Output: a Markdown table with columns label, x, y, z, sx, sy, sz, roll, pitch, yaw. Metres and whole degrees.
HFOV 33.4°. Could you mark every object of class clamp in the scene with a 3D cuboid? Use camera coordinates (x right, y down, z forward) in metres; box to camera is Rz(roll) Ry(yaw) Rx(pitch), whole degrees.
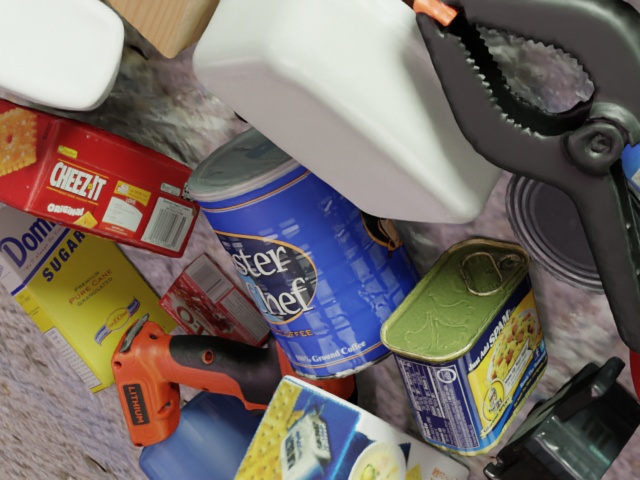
| label | x | y | z | sx | sy | sz | roll | pitch | yaw |
| --- | --- | --- | --- | --- | --- | --- | --- | --- | --- |
| clamp | 0.125 | -0.041 | 0.477 | 0.210 | 0.036 | 0.165 | 31 | 128 | -1 |

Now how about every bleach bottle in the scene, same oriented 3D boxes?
| label | x | y | z | sx | sy | sz | roll | pitch | yaw |
| --- | --- | --- | --- | --- | --- | --- | --- | --- | --- |
| bleach bottle | -0.183 | -0.120 | 0.693 | 0.102 | 0.068 | 0.251 | 23 | 179 | -14 |

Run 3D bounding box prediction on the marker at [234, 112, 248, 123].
| label | x | y | z | sx | sy | sz | roll | pitch | yaw |
| --- | --- | --- | --- | --- | --- | --- | --- | --- | --- |
| marker | -0.016 | -0.093 | 0.653 | 0.121 | 0.020 | 0.020 | -14 | 114 | 52 |

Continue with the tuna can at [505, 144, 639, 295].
| label | x | y | z | sx | sy | sz | roll | pitch | yaw |
| --- | --- | --- | --- | --- | --- | --- | --- | --- | --- |
| tuna can | 0.141 | -0.016 | 0.549 | 0.086 | 0.033 | 0.086 | 29 | 142 | 25 |

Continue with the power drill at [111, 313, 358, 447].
| label | x | y | z | sx | sy | sz | roll | pitch | yaw |
| --- | --- | --- | --- | --- | --- | --- | --- | --- | --- |
| power drill | -0.059 | 0.129 | 0.836 | 0.188 | 0.057 | 0.184 | 1 | 119 | 15 |

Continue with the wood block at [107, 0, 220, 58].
| label | x | y | z | sx | sy | sz | roll | pitch | yaw |
| --- | --- | --- | --- | --- | --- | --- | --- | --- | --- |
| wood block | -0.051 | -0.198 | 0.525 | 0.091 | 0.090 | 0.206 | 44 | 146 | 2 |

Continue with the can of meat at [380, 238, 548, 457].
| label | x | y | z | sx | sy | sz | roll | pitch | yaw |
| --- | --- | --- | --- | --- | --- | --- | --- | --- | --- |
| can of meat | 0.089 | 0.063 | 0.626 | 0.058 | 0.102 | 0.084 | 11 | 134 | 39 |

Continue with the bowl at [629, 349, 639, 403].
| label | x | y | z | sx | sy | sz | roll | pitch | yaw |
| --- | --- | --- | --- | --- | --- | --- | --- | --- | --- |
| bowl | 0.220 | 0.079 | 0.542 | 0.162 | 0.055 | 0.162 | 28 | 141 | 25 |

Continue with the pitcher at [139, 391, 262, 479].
| label | x | y | z | sx | sy | sz | roll | pitch | yaw |
| --- | --- | --- | --- | --- | --- | --- | --- | --- | --- |
| pitcher | -0.049 | 0.252 | 0.937 | 0.243 | 0.149 | 0.145 | 46 | 160 | 8 |

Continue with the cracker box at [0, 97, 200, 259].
| label | x | y | z | sx | sy | sz | roll | pitch | yaw |
| --- | --- | --- | --- | --- | --- | --- | --- | --- | --- |
| cracker box | -0.214 | -0.063 | 0.784 | 0.214 | 0.072 | 0.164 | 21 | 180 | 33 |

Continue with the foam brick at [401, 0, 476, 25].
| label | x | y | z | sx | sy | sz | roll | pitch | yaw |
| --- | --- | --- | --- | --- | --- | --- | --- | --- | --- |
| foam brick | 0.051 | -0.138 | 0.508 | 0.078 | 0.051 | 0.053 | 15 | 136 | 38 |

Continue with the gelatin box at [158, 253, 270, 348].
| label | x | y | z | sx | sy | sz | roll | pitch | yaw |
| --- | --- | --- | --- | --- | --- | --- | --- | --- | --- |
| gelatin box | -0.085 | 0.063 | 0.877 | 0.089 | 0.030 | 0.073 | 46 | 146 | 1 |

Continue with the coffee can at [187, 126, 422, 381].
| label | x | y | z | sx | sy | sz | roll | pitch | yaw |
| --- | --- | --- | --- | --- | --- | --- | --- | --- | --- |
| coffee can | -0.004 | 0.001 | 0.662 | 0.103 | 0.102 | 0.140 | -2 | 123 | 48 |

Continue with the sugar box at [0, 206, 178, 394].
| label | x | y | z | sx | sy | sz | roll | pitch | yaw |
| --- | --- | --- | --- | --- | --- | --- | --- | --- | --- |
| sugar box | -0.214 | 0.037 | 0.934 | 0.176 | 0.093 | 0.048 | 53 | 145 | -10 |
